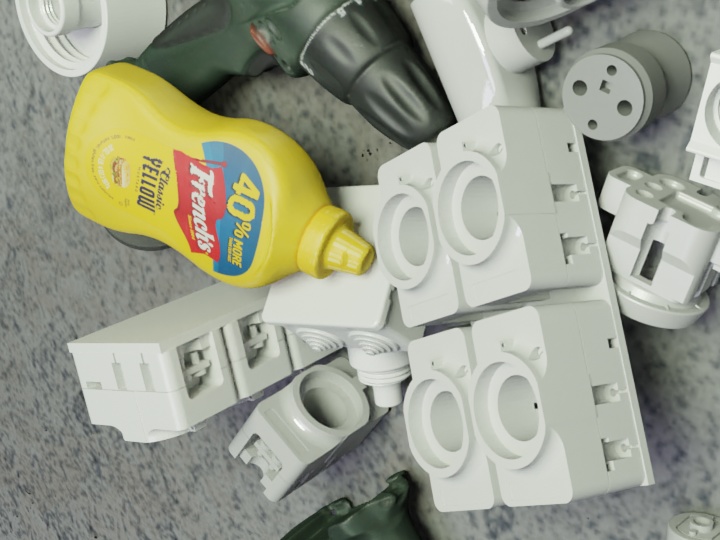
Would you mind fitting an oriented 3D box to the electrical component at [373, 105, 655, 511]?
[{"bbox_3d":[0.069,0.022,0.542,0.105,0.060,0.186,-23,74,55],"label":"electrical component"}]

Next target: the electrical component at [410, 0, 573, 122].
[{"bbox_3d":[0.074,-0.117,0.556,0.079,0.044,0.077,-20,94,42],"label":"electrical component"}]

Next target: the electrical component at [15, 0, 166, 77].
[{"bbox_3d":[-0.192,-0.184,0.736,0.108,0.060,0.108,16,117,35],"label":"electrical component"}]

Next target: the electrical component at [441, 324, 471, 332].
[{"bbox_3d":[0.088,0.070,0.620,0.077,0.043,0.079,-5,104,41],"label":"electrical component"}]

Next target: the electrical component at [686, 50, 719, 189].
[{"bbox_3d":[0.212,-0.059,0.453,0.121,0.063,0.078,24,121,30],"label":"electrical component"}]

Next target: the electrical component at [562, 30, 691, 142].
[{"bbox_3d":[0.128,-0.088,0.516,0.045,0.055,0.045,17,119,33],"label":"electrical component"}]

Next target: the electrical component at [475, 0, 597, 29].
[{"bbox_3d":[0.092,-0.152,0.478,0.108,0.108,0.060,-41,70,41],"label":"electrical component"}]

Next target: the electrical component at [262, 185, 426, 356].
[{"bbox_3d":[0.000,0.000,0.634,0.100,0.048,0.099,1,67,39],"label":"electrical component"}]

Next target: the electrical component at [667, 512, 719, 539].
[{"bbox_3d":[0.183,0.165,0.583,0.044,0.044,0.065,11,109,36],"label":"electrical component"}]

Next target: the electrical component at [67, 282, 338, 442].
[{"bbox_3d":[-0.094,0.052,0.690,0.089,0.150,0.061,-3,104,40],"label":"electrical component"}]

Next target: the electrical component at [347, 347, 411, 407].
[{"bbox_3d":[0.014,0.055,0.675,0.043,0.043,0.062,6,112,38],"label":"electrical component"}]

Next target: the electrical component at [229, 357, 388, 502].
[{"bbox_3d":[-0.031,0.100,0.698,0.050,0.089,0.055,48,130,15],"label":"electrical component"}]

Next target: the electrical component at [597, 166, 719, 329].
[{"bbox_3d":[0.151,-0.008,0.528,0.078,0.058,0.057,31,122,28],"label":"electrical component"}]
